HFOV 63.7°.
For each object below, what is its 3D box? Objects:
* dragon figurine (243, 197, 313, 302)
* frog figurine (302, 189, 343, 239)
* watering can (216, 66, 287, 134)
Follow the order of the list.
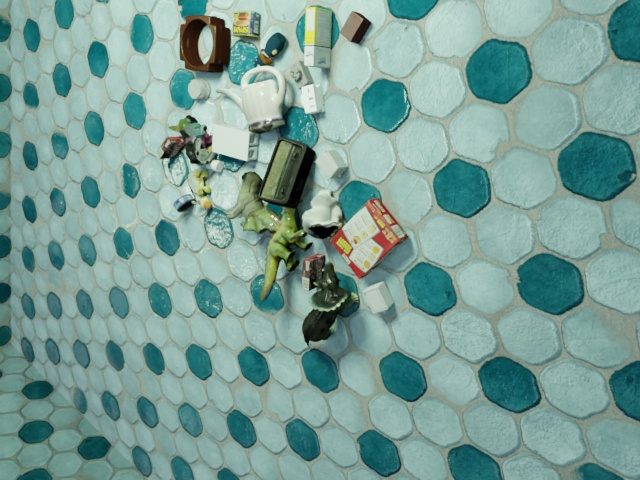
[{"bbox_3d":[-0.171,-0.005,1.835,0.245,0.408,0.122,40,9,17],"label":"dragon figurine"},{"bbox_3d":[0.005,-0.087,1.736,0.137,0.163,0.120,-14,-37,4],"label":"frog figurine"},{"bbox_3d":[-0.238,-0.487,1.834,0.346,0.223,0.105,-4,8,42],"label":"watering can"}]
